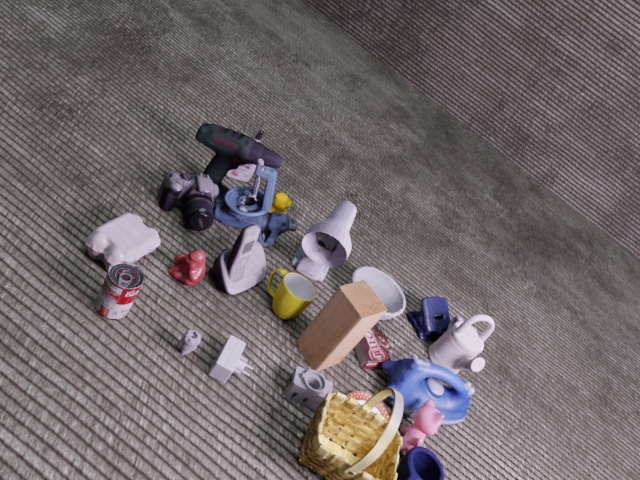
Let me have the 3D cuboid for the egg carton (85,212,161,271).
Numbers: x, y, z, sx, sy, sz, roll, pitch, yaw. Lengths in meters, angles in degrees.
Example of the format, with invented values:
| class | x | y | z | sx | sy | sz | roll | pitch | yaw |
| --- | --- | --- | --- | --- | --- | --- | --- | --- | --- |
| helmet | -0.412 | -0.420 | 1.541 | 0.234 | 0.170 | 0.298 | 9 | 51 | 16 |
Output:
| class | x | y | z | sx | sy | sz | roll | pitch | yaw |
| --- | --- | --- | --- | --- | --- | --- | --- | --- | --- |
| egg carton | -0.420 | 0.004 | 1.227 | 0.107 | 0.069 | 0.150 | 39 | 34 | 4 |

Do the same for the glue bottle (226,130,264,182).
| class | x | y | z | sx | sy | sz | roll | pitch | yaw |
| --- | --- | --- | --- | --- | --- | --- | --- | --- | --- |
| glue bottle | -0.202 | -0.242 | 1.616 | 0.078 | 0.173 | 0.037 | 13 | 40 | -30 |

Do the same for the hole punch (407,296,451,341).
| class | x | y | z | sx | sy | sz | roll | pitch | yaw |
| --- | --- | --- | --- | --- | --- | --- | --- | --- | --- |
| hole punch | 0.318 | 0.218 | 1.597 | 0.109 | 0.091 | 0.101 | 4 | 45 | -38 |

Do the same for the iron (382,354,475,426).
| class | x | y | z | sx | sy | sz | roll | pitch | yaw |
| --- | --- | --- | --- | --- | --- | --- | --- | --- | --- |
| iron | 0.277 | 0.351 | 1.359 | 0.259 | 0.141 | 0.118 | 25 | 36 | -16 |

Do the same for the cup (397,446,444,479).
| class | x | y | z | sx | sy | sz | roll | pitch | yaw |
| --- | --- | --- | --- | --- | --- | --- | --- | --- | --- |
| cup | 0.184 | 0.487 | 1.158 | 0.091 | 0.095 | 0.118 | 49 | 36 | 18 |

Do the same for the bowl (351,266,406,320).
| class | x | y | z | sx | sy | sz | roll | pitch | yaw |
| --- | --- | --- | --- | --- | --- | --- | --- | --- | --- |
| bowl | 0.142 | 0.155 | 1.533 | 0.168 | 0.074 | 0.167 | 23 | 36 | -18 |

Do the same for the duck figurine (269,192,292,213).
| class | x | y | z | sx | sy | sz | roll | pitch | yaw |
| --- | --- | --- | --- | --- | --- | --- | --- | --- | --- |
| duck figurine | -0.125 | -0.096 | 1.587 | 0.105 | 0.086 | 0.077 | 2 | 46 | -39 |

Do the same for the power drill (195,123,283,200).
| class | x | y | z | sx | sy | sz | roll | pitch | yaw |
| --- | --- | --- | --- | --- | --- | --- | --- | --- | --- |
| power drill | -0.233 | -0.195 | 1.503 | 0.230 | 0.208 | 0.075 | 32 | 34 | -7 |

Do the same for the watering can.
| class | x | y | z | sx | sy | sz | roll | pitch | yaw |
| --- | --- | --- | --- | --- | --- | --- | --- | --- | --- |
| watering can | 0.384 | 0.269 | 1.502 | 0.101 | 0.194 | 0.172 | 3 | 46 | -39 |

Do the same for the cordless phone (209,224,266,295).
| class | x | y | z | sx | sy | sz | roll | pitch | yaw |
| --- | --- | --- | --- | --- | --- | --- | --- | --- | --- |
| cordless phone | -0.162 | 0.030 | 1.318 | 0.094 | 0.185 | 0.148 | 44 | 35 | 12 |

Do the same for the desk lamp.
| class | x | y | z | sx | sy | sz | roll | pitch | yaw |
| --- | --- | --- | --- | --- | --- | --- | --- | --- | --- |
| desk lamp | 0.014 | 0.005 | 1.476 | 0.118 | 0.213 | 0.203 | 32 | 34 | -5 |

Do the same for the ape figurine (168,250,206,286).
| class | x | y | z | sx | sy | sz | roll | pitch | yaw |
| --- | --- | --- | --- | --- | --- | --- | --- | --- | --- |
| ape figurine | -0.283 | 0.055 | 1.266 | 0.076 | 0.092 | 0.077 | 9 | 43 | -34 |

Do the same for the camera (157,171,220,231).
| class | x | y | z | sx | sy | sz | roll | pitch | yaw |
| --- | --- | --- | --- | --- | --- | --- | --- | --- | --- |
| camera | -0.314 | -0.098 | 1.413 | 0.144 | 0.100 | 0.136 | 12 | 41 | -31 |

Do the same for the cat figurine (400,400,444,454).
| class | x | y | z | sx | sy | sz | roll | pitch | yaw |
| --- | --- | --- | --- | --- | --- | --- | --- | --- | --- |
| cat figurine | 0.223 | 0.415 | 1.257 | 0.067 | 0.117 | 0.128 | 42 | 35 | 8 |

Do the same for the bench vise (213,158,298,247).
| class | x | y | z | sx | sy | sz | roll | pitch | yaw |
| --- | --- | --- | --- | --- | --- | --- | --- | --- | --- |
| bench vise | -0.143 | -0.102 | 1.461 | 0.208 | 0.219 | 0.121 | 14 | 40 | -29 |
